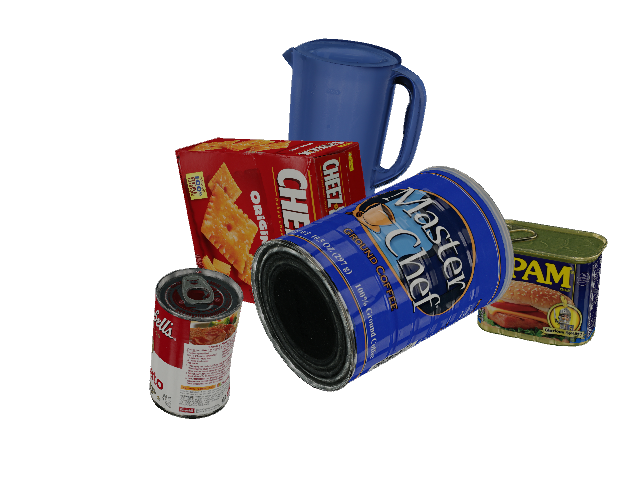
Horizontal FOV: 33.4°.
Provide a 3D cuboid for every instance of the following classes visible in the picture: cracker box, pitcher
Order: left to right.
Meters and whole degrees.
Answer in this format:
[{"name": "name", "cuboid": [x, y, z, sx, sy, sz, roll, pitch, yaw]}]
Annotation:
[{"name": "cracker box", "cuboid": [-0.048, -0.017, 1.080, 0.071, 0.164, 0.214, -22, 20, -39]}, {"name": "pitcher", "cuboid": [0.029, -0.119, 1.322, 0.144, 0.243, 0.149, -3, 25, -22]}]

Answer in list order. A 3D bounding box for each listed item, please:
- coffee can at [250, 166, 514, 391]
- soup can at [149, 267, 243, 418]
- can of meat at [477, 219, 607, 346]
[{"name": "coffee can", "cuboid": [0.041, 0.022, 0.694, 0.140, 0.103, 0.103, -25, 14, -31]}, {"name": "soup can", "cuboid": [-0.100, 0.082, 0.850, 0.068, 0.102, 0.068, 7, 32, -4]}, {"name": "can of meat", "cuboid": [0.181, 0.036, 0.885, 0.102, 0.084, 0.057, 10, 25, 25]}]
